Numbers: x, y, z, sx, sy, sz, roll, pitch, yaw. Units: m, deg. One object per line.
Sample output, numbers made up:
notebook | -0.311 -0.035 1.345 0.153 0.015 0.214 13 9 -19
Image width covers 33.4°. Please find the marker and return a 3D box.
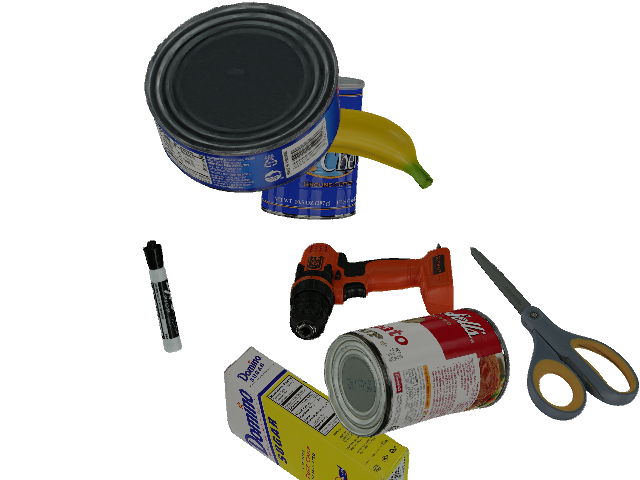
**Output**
marker | -0.165 0.058 1.115 0.020 0.121 0.020 -8 17 2

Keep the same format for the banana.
banana | -0.003 -0.081 0.887 0.197 0.069 0.037 1 -42 -13

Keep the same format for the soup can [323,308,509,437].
soup can | 0.061 0.084 0.688 0.102 0.068 0.069 -8 4 -34

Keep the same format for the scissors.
scissors | 0.172 0.080 0.899 0.096 0.016 0.202 -32 53 -29

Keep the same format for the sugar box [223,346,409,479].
sugar box | -0.006 0.175 0.935 0.176 0.093 0.048 27 51 25

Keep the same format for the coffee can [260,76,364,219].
coffee can | -0.009 -0.101 1.122 0.103 0.140 0.103 3 13 -1

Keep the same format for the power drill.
power drill | 0.059 0.057 1.235 0.187 0.057 0.184 1 28 5

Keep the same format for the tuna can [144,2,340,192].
tuna can | -0.033 -0.064 0.480 0.086 0.086 0.034 0 -32 5
